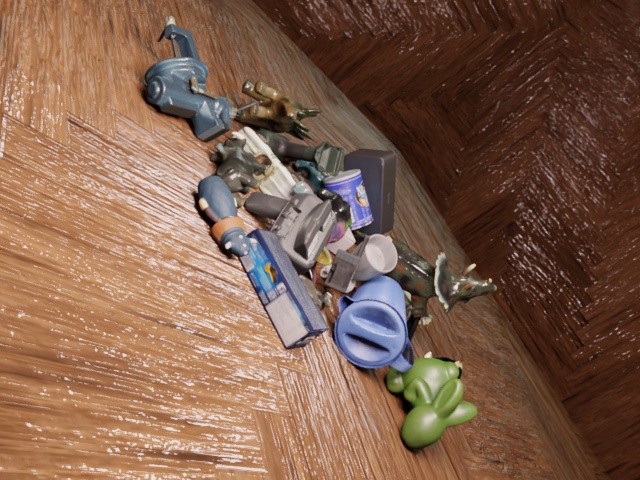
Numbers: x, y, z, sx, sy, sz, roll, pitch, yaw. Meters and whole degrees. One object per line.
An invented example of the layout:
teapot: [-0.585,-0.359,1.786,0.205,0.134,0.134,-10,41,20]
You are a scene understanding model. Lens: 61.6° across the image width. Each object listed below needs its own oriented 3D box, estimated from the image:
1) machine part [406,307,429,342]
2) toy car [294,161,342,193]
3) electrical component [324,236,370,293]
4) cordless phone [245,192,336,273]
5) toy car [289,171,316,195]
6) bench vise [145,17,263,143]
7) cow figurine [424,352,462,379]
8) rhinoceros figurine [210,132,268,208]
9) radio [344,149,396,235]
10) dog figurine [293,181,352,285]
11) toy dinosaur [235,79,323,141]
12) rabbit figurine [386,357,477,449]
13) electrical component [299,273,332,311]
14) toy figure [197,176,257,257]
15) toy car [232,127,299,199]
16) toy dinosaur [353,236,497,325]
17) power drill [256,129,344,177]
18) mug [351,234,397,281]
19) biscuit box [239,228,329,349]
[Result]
machine part: [0.193,0.205,1.171,0.039,0.138,0.084,17,28,-5]
toy car: [0.010,-0.181,1.492,0.161,0.103,0.109,49,19,-2]
electrical component: [0.052,0.040,1.032,0.048,0.119,0.075,22,4,5]
cordless phone: [-0.076,-0.030,1.002,0.088,0.184,0.146,79,34,-52]
toy car: [-0.070,-0.143,1.310,0.202,0.053,0.089,17,42,-62]
bench vise: [-0.254,-0.323,1.060,0.223,0.129,0.240,-5,76,-47]
cow figurine: [0.260,0.295,1.208,0.167,0.098,0.068,28,36,-52]
rhinoceros figurine: [-0.167,-0.143,1.054,0.112,0.073,0.190,33,26,-21]
radio: [0.135,-0.133,1.486,0.131,0.229,0.073,16,28,33]
dog figurine: [-0.002,-0.003,1.105,0.191,0.108,0.219,15,40,-30]
toy dinosaur: [-0.111,-0.315,1.353,0.198,0.105,0.472,20,8,-22]
rabbit figurine: [0.209,0.314,1.005,0.121,0.159,0.170,56,31,-22]
electrical component: [-0.020,0.096,0.985,0.102,0.045,0.078,39,24,-34]
toy figure: [-0.155,-0.034,0.884,0.057,0.064,0.154,103,-36,-64]
toy car: [-0.118,-0.155,1.175,0.201,0.073,0.056,51,14,-3]
toy dinosaur: [0.186,0.058,1.228,0.405,0.131,0.192,30,-31,23]
power drill: [-0.046,-0.217,1.332,0.208,0.086,0.232,24,8,29]
mug: [0.102,0.035,1.125,0.080,0.107,0.109,43,51,-12]
biscuit box: [-0.066,0.077,0.885,0.203,0.059,0.062,60,21,21]
